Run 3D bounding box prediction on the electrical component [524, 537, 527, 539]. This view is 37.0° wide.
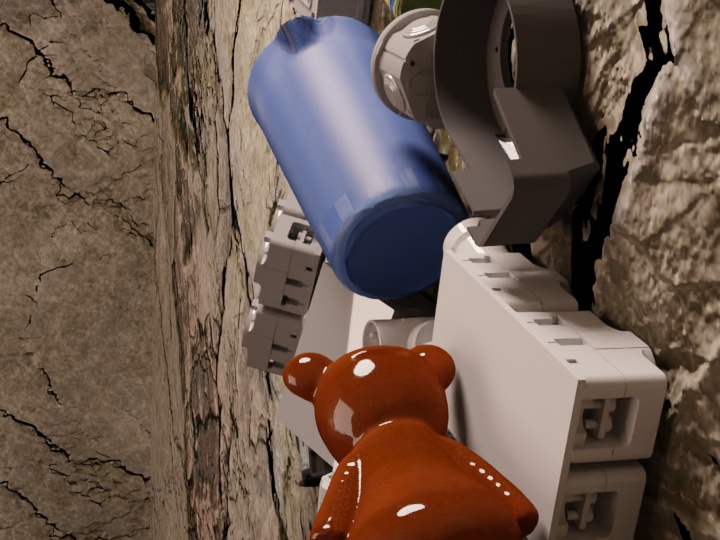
[{"bbox_3d":[0.090,0.191,0.708,0.077,0.044,0.079,107,156,-45],"label":"electrical component"}]

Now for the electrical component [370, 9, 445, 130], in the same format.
[{"bbox_3d":[0.052,-0.142,0.763,0.051,0.080,0.080,-134,46,-59],"label":"electrical component"}]

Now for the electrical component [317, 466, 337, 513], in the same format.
[{"bbox_3d":[0.020,0.184,0.864,0.062,0.096,0.061,20,113,40],"label":"electrical component"}]

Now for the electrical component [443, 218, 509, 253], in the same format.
[{"bbox_3d":[0.084,-0.007,0.733,0.046,0.040,0.040,-119,33,-46],"label":"electrical component"}]

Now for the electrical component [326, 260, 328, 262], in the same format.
[{"bbox_3d":[0.000,0.000,0.961,0.048,0.062,0.048,180,90,-73],"label":"electrical component"}]

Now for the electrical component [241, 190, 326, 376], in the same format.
[{"bbox_3d":[-0.076,0.012,1.147,0.105,0.060,0.186,-74,-1,-49],"label":"electrical component"}]

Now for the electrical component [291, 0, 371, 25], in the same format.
[{"bbox_3d":[-0.027,-0.297,1.048,0.108,0.056,0.108,-122,35,-59],"label":"electrical component"}]

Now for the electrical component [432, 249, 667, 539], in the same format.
[{"bbox_3d":[0.104,0.069,0.633,0.186,0.060,0.105,-128,41,-63],"label":"electrical component"}]

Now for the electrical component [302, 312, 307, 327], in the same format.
[{"bbox_3d":[-0.028,0.064,1.086,0.062,0.048,0.048,-120,33,-45],"label":"electrical component"}]

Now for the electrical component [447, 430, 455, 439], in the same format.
[{"bbox_3d":[0.048,0.110,0.838,0.079,0.044,0.077,112,152,-50],"label":"electrical component"}]

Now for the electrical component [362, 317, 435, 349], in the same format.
[{"bbox_3d":[0.050,0.055,0.778,0.079,0.077,0.043,160,108,-71],"label":"electrical component"}]

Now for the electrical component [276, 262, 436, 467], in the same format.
[{"bbox_3d":[-0.002,0.079,0.900,0.089,0.062,0.150,33,114,39],"label":"electrical component"}]
